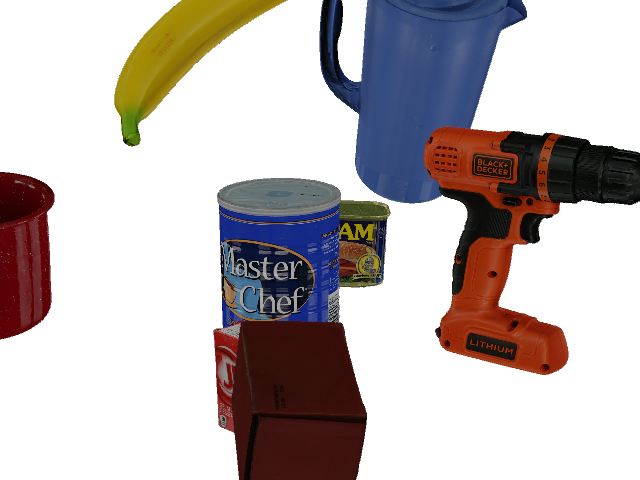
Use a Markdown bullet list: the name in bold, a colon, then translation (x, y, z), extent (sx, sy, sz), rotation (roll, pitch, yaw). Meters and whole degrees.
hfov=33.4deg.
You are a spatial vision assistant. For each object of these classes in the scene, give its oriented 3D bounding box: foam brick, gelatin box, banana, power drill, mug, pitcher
- **foam brick**: translation (-0.012, 0.079, 0.500), extent (0.053, 0.051, 0.078), rotation (3, 27, -9)
- **gelatin box**: translation (-0.034, 0.100, 0.718), extent (0.089, 0.073, 0.030), rotation (15, 23, 43)
- **banana**: translation (-0.069, -0.139, 0.702), extent (0.070, 0.197, 0.037), rotation (39, -12, 29)
- **power drill**: translation (0.166, 0.007, 0.845), extent (0.185, 0.188, 0.057), rotation (12, 17, 32)
- **mug**: translation (-0.223, 0.013, 0.666), extent (0.117, 0.081, 0.093), rotation (-16, 31, -35)
- **pitcher**: translation (0.089, -0.159, 1.050), extent (0.144, 0.243, 0.149), rotation (-24, 52, -28)

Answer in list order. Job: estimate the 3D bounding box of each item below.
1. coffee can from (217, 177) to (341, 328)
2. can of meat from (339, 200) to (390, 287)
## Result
- **coffee can**: translation (-0.034, 0.026, 0.902), extent (0.103, 0.140, 0.103), rotation (0, 17, 0)
- **can of meat**: translation (0.022, 0.004, 1.166), extent (0.102, 0.084, 0.057), rotation (2, 18, -3)
